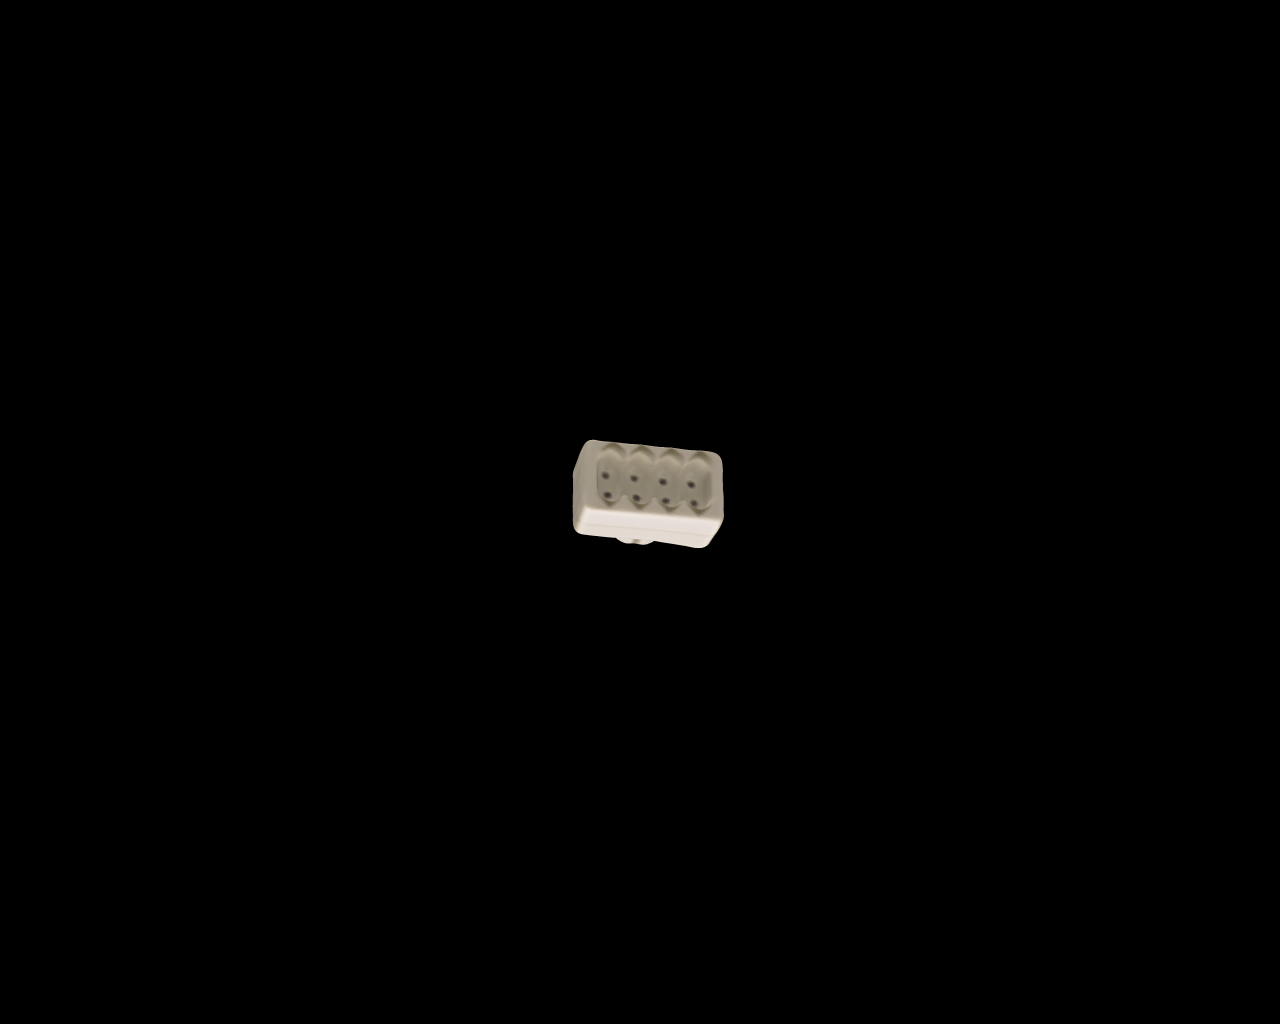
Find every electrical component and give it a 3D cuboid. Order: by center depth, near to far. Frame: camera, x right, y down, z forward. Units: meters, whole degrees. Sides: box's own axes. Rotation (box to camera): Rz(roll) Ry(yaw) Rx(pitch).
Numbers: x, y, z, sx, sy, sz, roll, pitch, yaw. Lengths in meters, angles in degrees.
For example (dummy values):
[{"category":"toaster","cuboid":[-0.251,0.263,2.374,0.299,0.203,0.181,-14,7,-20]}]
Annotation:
[{"category":"electrical component","cuboid":[0.001,-0.003,0.650,0.083,0.047,0.075,6,-28,-12]}]
